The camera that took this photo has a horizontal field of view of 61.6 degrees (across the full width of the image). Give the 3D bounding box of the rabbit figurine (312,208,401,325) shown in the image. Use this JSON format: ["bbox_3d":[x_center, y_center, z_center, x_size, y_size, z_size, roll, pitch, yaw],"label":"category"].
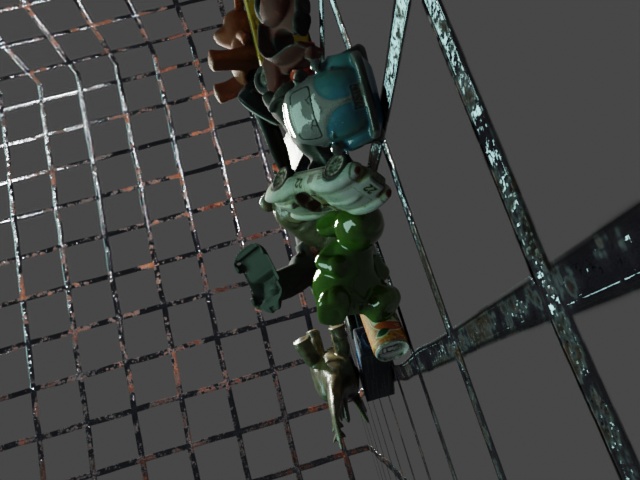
[{"bbox_3d":[0.054,0.013,0.761,0.159,0.121,0.170,-104,20,-56],"label":"rabbit figurine"}]

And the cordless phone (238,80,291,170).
[{"bbox_3d":[-0.081,-0.216,1.020,0.147,0.089,0.184,-89,-18,-65],"label":"cordless phone"}]

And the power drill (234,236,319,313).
[{"bbox_3d":[-0.047,0.036,0.925,0.207,0.086,0.232,-6,-113,-57],"label":"power drill"}]

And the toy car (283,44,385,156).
[{"bbox_3d":[0.008,-0.152,0.614,0.162,0.103,0.109,-130,26,-77],"label":"toy car"}]

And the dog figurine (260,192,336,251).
[{"bbox_3d":[0.000,-0.002,0.879,0.121,0.172,0.190,-75,-21,-76],"label":"dog figurine"}]

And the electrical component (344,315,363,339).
[{"bbox_3d":[0.076,0.144,1.155,0.134,0.058,0.114,-123,16,-77],"label":"electrical component"}]

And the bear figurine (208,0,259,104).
[{"bbox_3d":[-0.176,-0.390,1.085,0.120,0.132,0.196,94,155,-59],"label":"bear figurine"}]

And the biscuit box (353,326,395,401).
[{"bbox_3d":[0.107,0.241,1.049,0.202,0.063,0.059,80,174,-49],"label":"biscuit box"}]

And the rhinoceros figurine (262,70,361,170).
[{"bbox_3d":[-0.002,-0.142,0.741,0.190,0.073,0.112,51,-172,-41],"label":"rhinoceros figurine"}]

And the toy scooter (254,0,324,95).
[{"bbox_3d":[-0.044,-0.310,0.809,0.135,0.075,0.183,11,98,52],"label":"toy scooter"}]

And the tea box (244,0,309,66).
[{"bbox_3d":[-0.076,-0.384,0.945,0.068,0.098,0.169,-109,4,-54],"label":"tea box"}]

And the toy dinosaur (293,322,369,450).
[{"bbox_3d":[0.032,0.270,1.058,0.471,0.105,0.198,14,-126,-82],"label":"toy dinosaur"}]

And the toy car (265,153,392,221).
[{"bbox_3d":[0.005,-0.062,0.686,0.202,0.073,0.056,-2,63,53],"label":"toy car"}]

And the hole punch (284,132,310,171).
[{"bbox_3d":[-0.013,-0.186,1.057,0.142,0.092,0.115,-106,29,-42],"label":"hole punch"}]
